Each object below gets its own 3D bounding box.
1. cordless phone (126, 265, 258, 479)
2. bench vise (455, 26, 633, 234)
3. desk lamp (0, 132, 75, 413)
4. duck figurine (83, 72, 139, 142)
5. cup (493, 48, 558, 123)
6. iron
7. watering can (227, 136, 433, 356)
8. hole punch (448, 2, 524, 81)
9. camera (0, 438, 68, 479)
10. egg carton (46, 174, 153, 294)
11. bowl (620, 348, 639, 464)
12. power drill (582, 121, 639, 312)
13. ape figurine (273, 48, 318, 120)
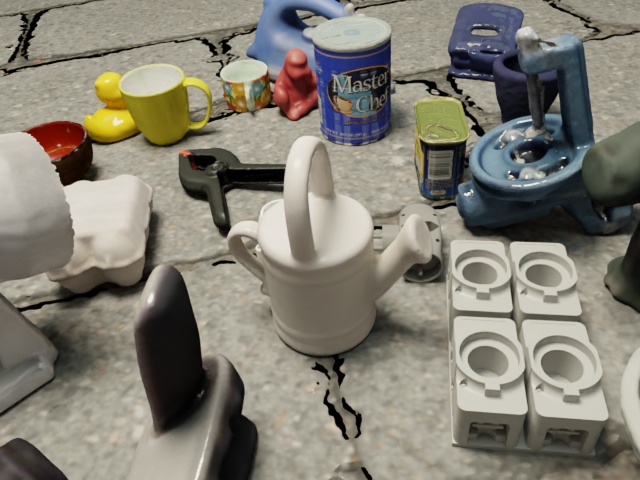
[{"bbox_3d":[-0.105,0.119,0.376,0.094,0.185,0.147,-2,41,4],"label":"cordless phone"},{"bbox_3d":[0.246,-0.111,0.574,0.207,0.220,0.121,-14,42,-9],"label":"bench vise"},{"bbox_3d":[-0.293,0.038,0.468,0.117,0.214,0.204,29,52,33],"label":"desk lamp"},{"bbox_3d":[-0.303,-0.200,0.838,0.077,0.086,0.105,24,49,29],"label":"duck figurine"},{"bbox_3d":[0.274,-0.202,0.770,0.091,0.095,0.118,4,42,11],"label":"cup"},{"bbox_3d":[0.004,-0.323,0.902,0.257,0.142,0.119,20,47,27],"label":"iron"},{"bbox_3d":[0.005,0.000,0.493,0.173,0.194,0.100,-9,41,-3],"label":"watering can"},{"bbox_3d":[0.261,-0.312,0.899,0.108,0.091,0.101,11,44,18],"label":"hole punch"},{"bbox_3d":[-0.222,0.200,0.361,0.142,0.101,0.137,20,47,27],"label":"camera"},{"bbox_3d":[-0.239,-0.011,0.628,0.107,0.069,0.150,-9,41,-4],"label":"egg carton"},{"bbox_3d":[0.287,0.143,0.390,0.167,0.075,0.167,-3,41,3],"label":"bowl"},{"bbox_3d":[0.332,-0.036,0.487,0.229,0.209,0.075,-9,41,-3],"label":"power drill"},{"bbox_3d":[-0.034,-0.236,0.845,0.078,0.092,0.076,-10,41,-4],"label":"ape figurine"}]
